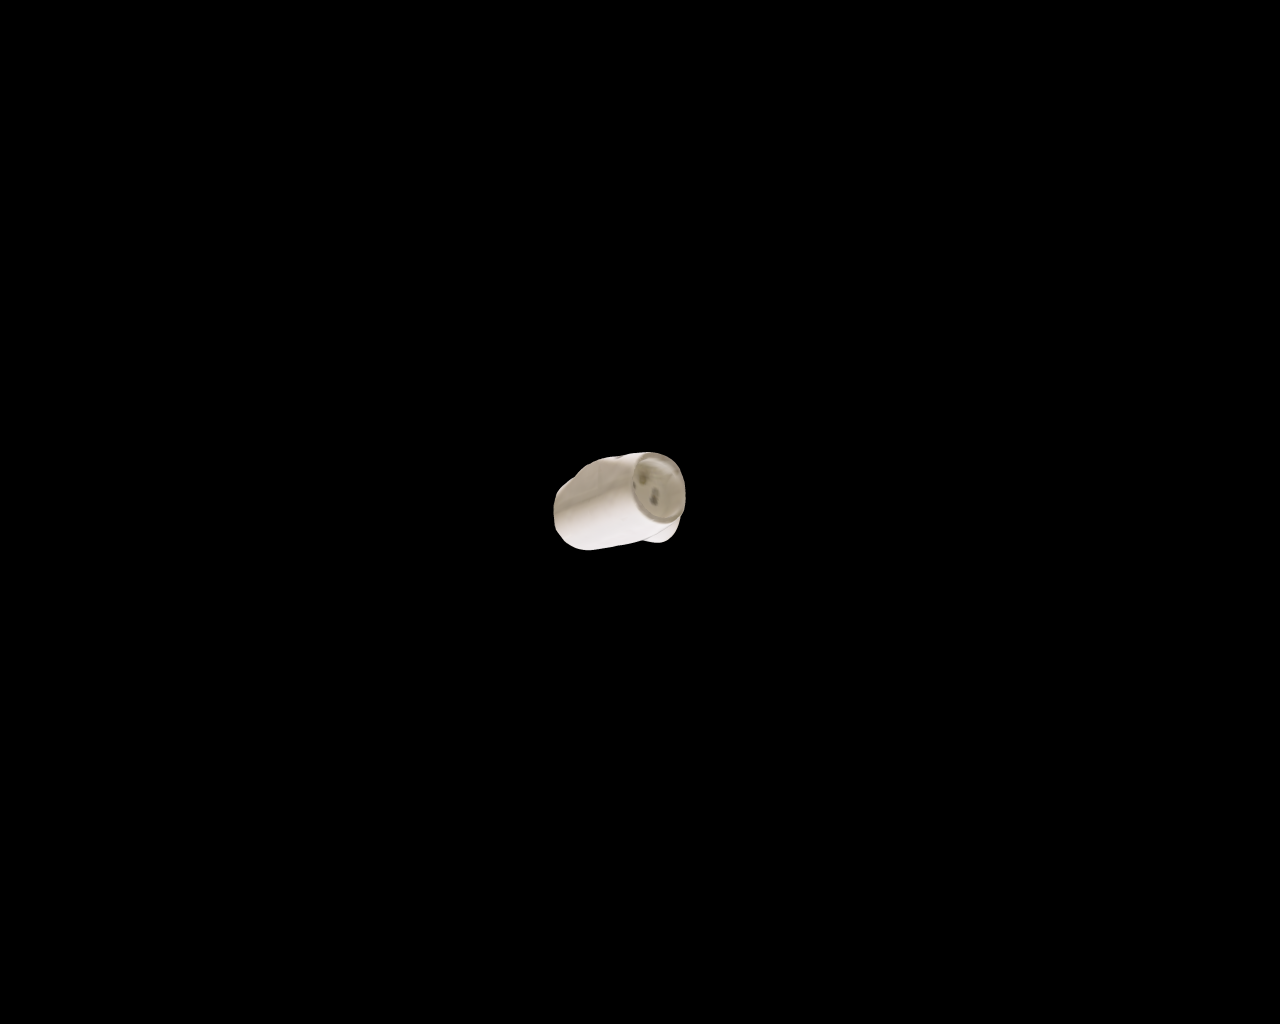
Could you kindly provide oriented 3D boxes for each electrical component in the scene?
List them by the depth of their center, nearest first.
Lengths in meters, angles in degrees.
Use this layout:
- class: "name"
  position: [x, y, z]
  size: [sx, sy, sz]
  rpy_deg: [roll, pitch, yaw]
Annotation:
- class: "electrical component"
  position: [0.001, -0.003, 0.650]
  size: [0.079, 0.044, 0.077]
  rpy_deg: [14, -22, -38]
